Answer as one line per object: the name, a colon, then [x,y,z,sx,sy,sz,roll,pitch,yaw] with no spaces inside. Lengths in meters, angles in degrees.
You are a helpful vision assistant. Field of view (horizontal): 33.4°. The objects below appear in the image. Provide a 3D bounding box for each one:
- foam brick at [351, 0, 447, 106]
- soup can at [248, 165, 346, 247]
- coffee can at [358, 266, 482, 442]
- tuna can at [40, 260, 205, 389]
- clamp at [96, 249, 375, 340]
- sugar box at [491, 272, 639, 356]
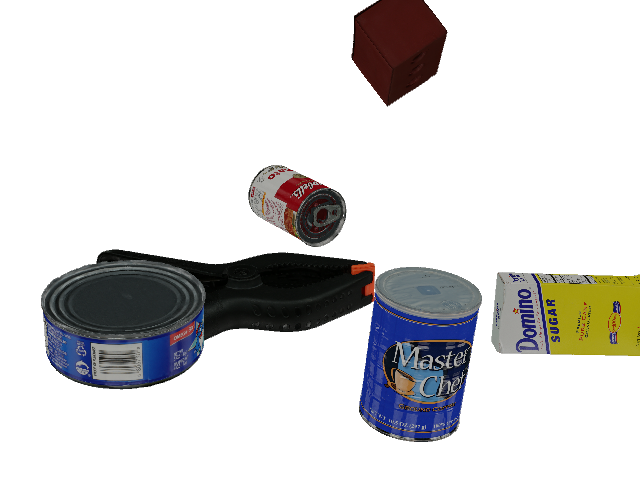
foam brick: [0.060,-0.151,0.826,0.053,0.051,0.078,-33,-12,-7]
soup can: [-0.027,-0.041,1.209,0.068,0.068,0.102,0,19,-38]
coffee can: [0.096,0.110,1.045,0.103,0.140,0.103,5,22,-2]
tuna can: [-0.104,0.044,0.569,0.086,0.034,0.086,2,25,-1]
clamp: [-0.065,0.036,0.785,0.209,0.036,0.165,-8,26,-18]
sugar box: [0.297,0.088,1.272,0.176,0.093,0.048,0,18,-4]
